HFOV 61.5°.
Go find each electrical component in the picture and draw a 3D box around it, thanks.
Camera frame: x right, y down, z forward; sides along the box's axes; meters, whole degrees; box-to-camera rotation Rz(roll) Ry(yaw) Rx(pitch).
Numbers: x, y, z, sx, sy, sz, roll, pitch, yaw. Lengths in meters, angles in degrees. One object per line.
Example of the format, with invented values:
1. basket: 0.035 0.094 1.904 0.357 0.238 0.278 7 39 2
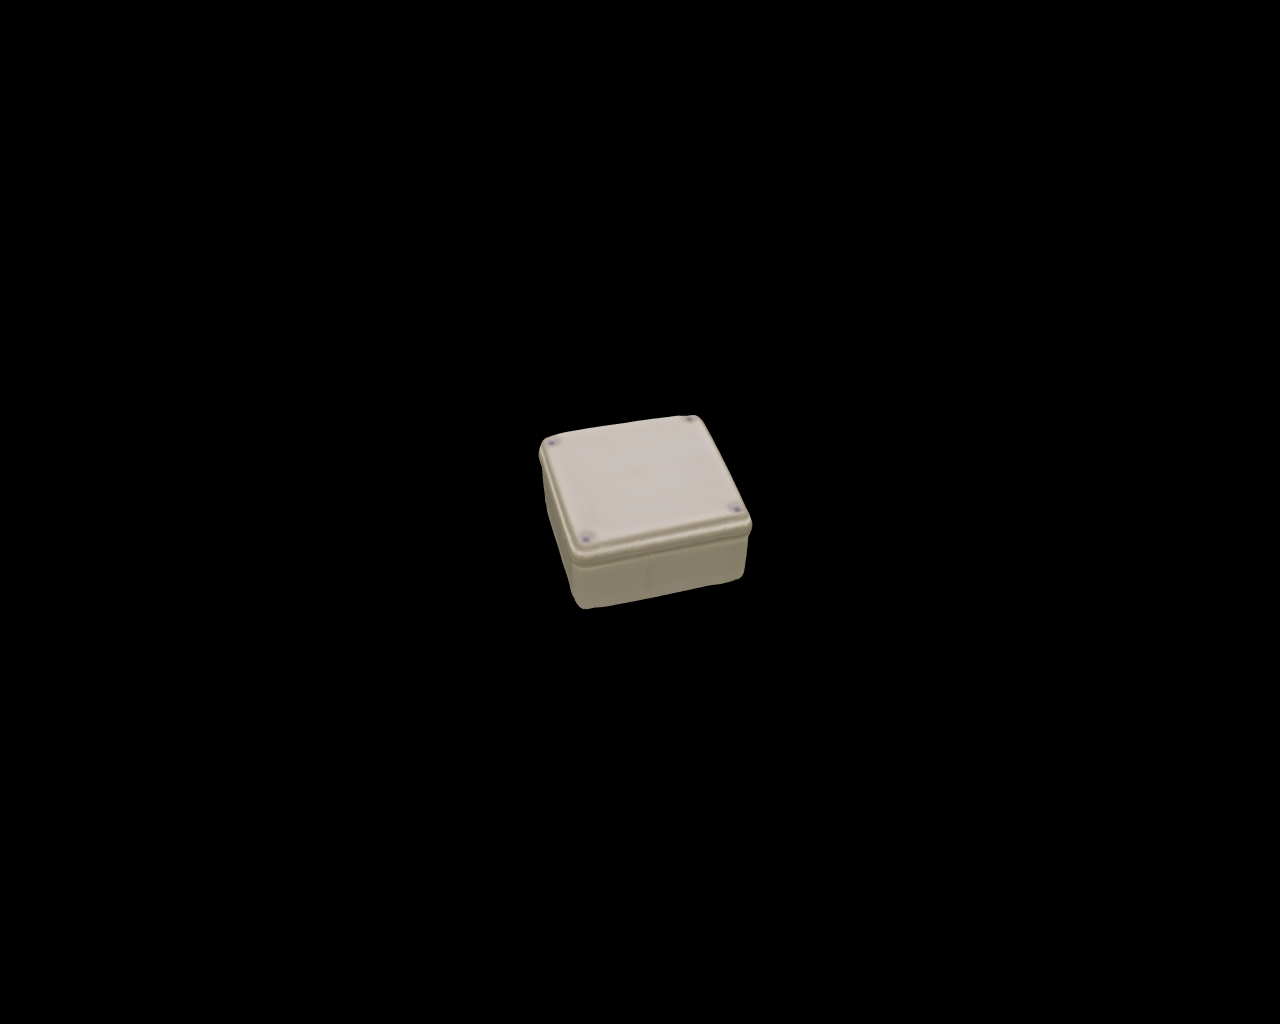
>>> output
1. electrical component: 0.001 -0.003 0.650 0.109 0.056 0.109 -10 43 -11
